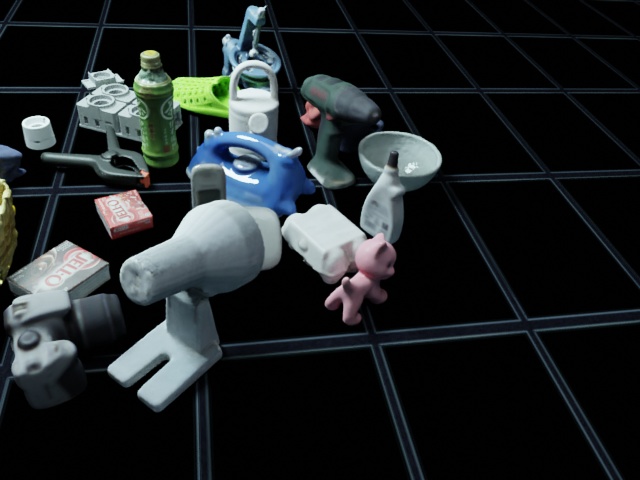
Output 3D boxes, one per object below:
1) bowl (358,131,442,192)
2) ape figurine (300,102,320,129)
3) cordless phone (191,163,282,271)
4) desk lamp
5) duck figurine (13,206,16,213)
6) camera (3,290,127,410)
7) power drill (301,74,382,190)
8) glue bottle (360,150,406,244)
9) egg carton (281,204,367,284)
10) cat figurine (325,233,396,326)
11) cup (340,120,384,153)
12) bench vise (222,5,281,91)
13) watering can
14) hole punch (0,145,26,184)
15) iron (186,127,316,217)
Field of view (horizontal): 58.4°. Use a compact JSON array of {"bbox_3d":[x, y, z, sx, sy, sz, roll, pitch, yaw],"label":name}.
[{"bbox_3d":[0.154,-0.145,1.140,0.167,0.075,0.167,4,41,-3],"label":"bowl"},{"bbox_3d":[-0.008,-0.298,1.281,0.076,0.092,0.078,14,41,9],"label":"ape figurine"},{"bbox_3d":[-0.132,-0.036,0.886,0.148,0.185,0.094,-7,42,-15],"label":"cordless phone"},{"bbox_3d":[-0.171,0.074,0.732,0.117,0.213,0.204,27,44,22],"label":"desk lamp"},{"bbox_3d":[-0.559,-0.066,0.937,0.104,0.086,0.077,8,40,2],"label":"duck figurine"},{"bbox_3d":[-0.324,0.120,0.743,0.137,0.101,0.142,-14,45,-23],"label":"camera"},{"bbox_3d":[0.034,-0.207,1.092,0.076,0.208,0.229,-18,46,-26],"label":"power drill"},{"bbox_3d":[0.115,-0.077,0.979,0.078,0.173,0.037,35,48,29],"label":"glue bottle"},{"bbox_3d":[0.009,0.003,0.950,0.107,0.069,0.150,-24,49,-31],"label":"egg carton"},{"bbox_3d":[0.070,0.048,0.870,0.067,0.118,0.128,32,46,26],"label":"cat figurine"},{"bbox_3d":[0.077,-0.230,1.212,0.117,0.095,0.092,22,43,17],"label":"cup"},{"bbox_3d":[-0.177,-0.446,1.331,0.206,0.220,0.122,29,45,24],"label":"bench vise"},{"bbox_3d":[-0.128,-0.259,1.140,0.101,0.194,0.172,-19,47,-27],"label":"watering can"},{"bbox_3d":[-0.601,-0.147,1.022,0.108,0.091,0.101,17,42,12],"label":"hole punch"},{"bbox_3d":[-0.139,-0.139,1.040,0.257,0.141,0.119,20,42,15],"label":"iron"}]
